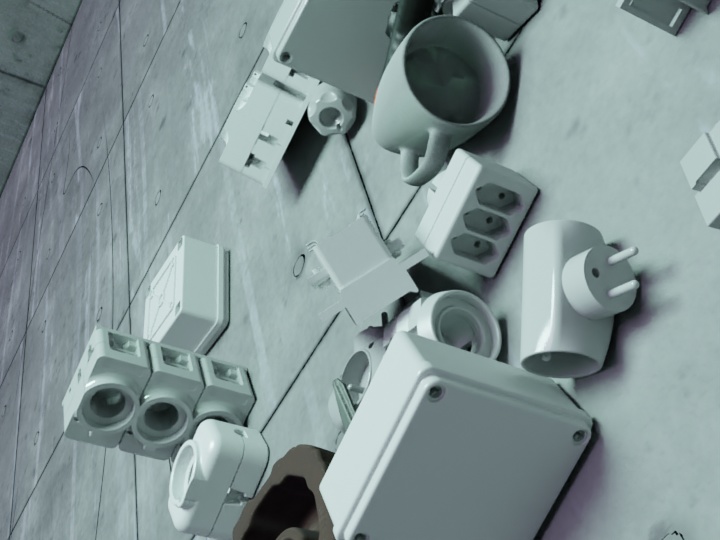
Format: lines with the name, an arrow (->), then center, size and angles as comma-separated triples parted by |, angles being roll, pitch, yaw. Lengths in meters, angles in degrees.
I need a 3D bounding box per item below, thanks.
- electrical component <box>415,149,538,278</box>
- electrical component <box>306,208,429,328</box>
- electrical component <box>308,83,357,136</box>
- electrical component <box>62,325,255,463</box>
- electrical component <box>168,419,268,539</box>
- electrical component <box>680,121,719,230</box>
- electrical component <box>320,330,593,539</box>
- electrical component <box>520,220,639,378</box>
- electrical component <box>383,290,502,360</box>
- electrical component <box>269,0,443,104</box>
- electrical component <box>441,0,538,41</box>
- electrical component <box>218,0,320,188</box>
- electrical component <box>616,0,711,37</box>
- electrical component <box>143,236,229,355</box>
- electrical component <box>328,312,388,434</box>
electrical component -> 0.068, -0.044, 0.707 | 0.065, 0.047, 0.076 | -65, 26, 15
electrical component -> 0.000, 0.000, 0.731 | 0.079, 0.063, 0.121 | -32, -1, -2
electrical component -> -0.024, -0.151, 0.968 | 0.043, 0.043, 0.062 | -55, 17, 32
electrical component -> -0.183, 0.121, 0.981 | 0.089, 0.150, 0.061 | -62, 26, 19
electrical component -> -0.127, 0.182, 0.935 | 0.095, 0.059, 0.054 | -67, 26, 11
electrical component -> 0.182, -0.050, 0.488 | 0.066, 0.048, 0.055 | -97, 28, -42
electrical component -> 0.050, 0.102, 0.577 | 0.108, 0.109, 0.056 | -64, 24, 15
electrical component -> 0.120, 0.010, 0.573 | 0.079, 0.043, 0.077 | -31, 47, 53
electrical component -> 0.051, 0.047, 0.671 | 0.057, 0.058, 0.078 | -41, 39, 51
electrical component -> -0.005, -0.208, 0.892 | 0.108, 0.109, 0.056 | -58, 26, 27
electrical component -> 0.085, -0.196, 0.775 | 0.077, 0.047, 0.065 | -42, 38, 46
electrical component -> -0.070, -0.185, 1.025 | 0.186, 0.060, 0.105 | -61, 8, 21
electrical component -> 0.172, -0.177, 0.595 | 0.081, 0.042, 0.063 | -62, 26, 18
electrical component -> -0.188, 0.039, 1.153 | 0.108, 0.056, 0.108 | -49, 33, 39
electrical component -> 0.014, 0.066, 0.746 | 0.077, 0.044, 0.079 | -48, 34, 40
